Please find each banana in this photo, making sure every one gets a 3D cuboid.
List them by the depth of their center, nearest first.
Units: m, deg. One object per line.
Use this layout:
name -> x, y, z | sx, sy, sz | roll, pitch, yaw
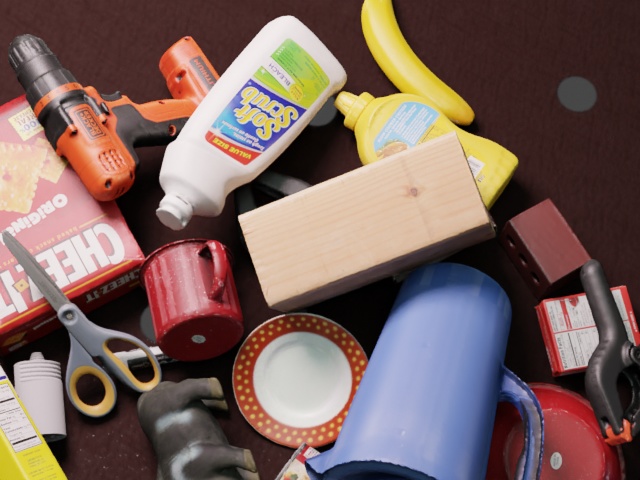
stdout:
banana -> 0.093, -0.198, 1.129 | 0.069, 0.037, 0.198 | -22, 72, -9

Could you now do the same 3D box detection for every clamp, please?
clamp -> 0.278, 0.101, 0.987 | 0.120, 0.039, 0.171 | 26, 61, -2
clamp -> -0.007, 0.001, 1.053 | 0.164, 0.036, 0.210 | -32, 78, -14

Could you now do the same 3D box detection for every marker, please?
marker -> -0.139, 0.107, 1.019 | 0.121, 0.020, 0.020 | -10, 71, -5

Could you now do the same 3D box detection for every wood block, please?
wood block -> 0.044, -0.012, 0.963 | 0.206, 0.090, 0.091 | -21, 79, 10

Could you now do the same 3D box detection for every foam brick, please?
foam brick -> 0.220, 0.009, 1.050 | 0.051, 0.053, 0.078 | -28, 73, -11

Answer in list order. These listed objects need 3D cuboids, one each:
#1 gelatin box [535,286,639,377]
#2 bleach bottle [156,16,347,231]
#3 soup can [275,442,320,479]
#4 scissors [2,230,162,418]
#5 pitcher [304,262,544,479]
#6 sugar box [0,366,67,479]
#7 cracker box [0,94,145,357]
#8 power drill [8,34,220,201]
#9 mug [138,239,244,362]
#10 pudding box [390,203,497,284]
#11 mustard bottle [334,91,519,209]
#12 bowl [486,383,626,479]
gelatin box -> 0.261, 0.089, 1.034 | 0.089, 0.030, 0.073 | -9, 72, -6
bleach bottle -> -0.073, -0.103, 1.030 | 0.102, 0.068, 0.250 | 46, 56, -21
soup can -> 0.008, 0.237, 0.951 | 0.102, 0.068, 0.068 | 34, 72, 9
scissors -> -0.236, 0.087, 0.976 | 0.201, 0.016, 0.096 | 39, 93, -18
pitcher -> 0.105, 0.140, 0.927 | 0.149, 0.145, 0.242 | 41, 46, -20
sugar box -> -0.291, 0.187, 0.947 | 0.176, 0.093, 0.048 | 52, 32, 14
cracker box -> -0.285, -0.022, 1.034 | 0.164, 0.072, 0.214 | -28, 74, -12
power drill -> -0.191, -0.140, 1.047 | 0.187, 0.057, 0.184 | -27, 79, -37
mug -> -0.111, 0.051, 0.981 | 0.093, 0.117, 0.081 | 8, 47, -30
pudding box -> 0.099, -0.023, 1.020 | 0.113, 0.039, 0.090 | -28, 80, 6
mustard bottle -> 0.097, -0.093, 1.079 | 0.192, 0.058, 0.096 | 35, 77, 10
bowl -> 0.208, 0.205, 0.977 | 0.162, 0.055, 0.162 | 1, 71, -2
